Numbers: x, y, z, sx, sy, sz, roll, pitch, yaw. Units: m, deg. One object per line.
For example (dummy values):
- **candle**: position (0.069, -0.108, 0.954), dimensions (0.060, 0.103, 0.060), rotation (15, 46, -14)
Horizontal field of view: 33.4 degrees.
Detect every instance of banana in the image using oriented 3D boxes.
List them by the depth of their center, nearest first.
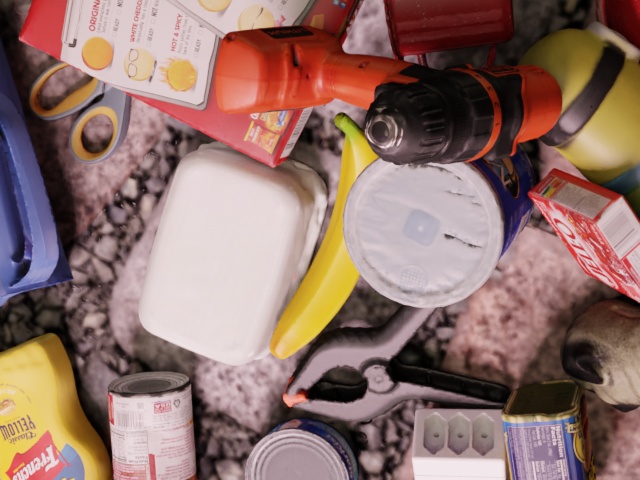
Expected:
- **banana**: position (0.011, -0.002, 0.794), dimensions (0.037, 0.069, 0.198), rotation (39, 121, 50)

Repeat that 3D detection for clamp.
- **clamp**: position (0.057, 0.102, 0.806), dimensions (0.172, 0.039, 0.120), rotation (-27, 101, 26)

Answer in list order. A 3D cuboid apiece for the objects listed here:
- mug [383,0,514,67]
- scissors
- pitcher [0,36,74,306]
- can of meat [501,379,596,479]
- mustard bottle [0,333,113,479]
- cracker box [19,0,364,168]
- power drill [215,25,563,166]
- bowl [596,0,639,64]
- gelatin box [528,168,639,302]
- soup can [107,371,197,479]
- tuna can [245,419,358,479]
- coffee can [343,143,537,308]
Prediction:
- **mug**: position (0.091, -0.161, 0.735), dimensions (0.081, 0.093, 0.117), rotation (-5, 114, 12)
- **scissors**: position (-0.140, -0.127, 0.843), dimensions (0.202, 0.016, 0.096), rotation (-19, 94, 18)
- **pitcher**: position (-0.279, -0.066, 0.834), dimensions (0.149, 0.145, 0.243), rotation (-13, 92, 2)
- **can of meat**: position (0.163, 0.150, 0.752), dimensions (0.057, 0.102, 0.084), rotation (-8, 94, 18)
- **mustard bottle**: position (-0.227, 0.181, 0.895), dimensions (0.096, 0.058, 0.191), rotation (-22, 92, 18)
- **cracker box**: position (-0.086, -0.174, 0.779), dimensions (0.214, 0.072, 0.164), rotation (27, 104, 4)
- **power drill**: position (0.030, -0.087, 0.641), dimensions (0.188, 0.184, 0.057), rotation (19, 110, 33)
- **bowl**: position (0.263, -0.162, 0.697), dimensions (0.162, 0.055, 0.162), rotation (3, 100, 16)
- **gelatin box**: position (0.188, -0.001, 0.710), dimensions (0.030, 0.073, 0.089), rotation (-44, 120, -5)
- **soup can**: position (-0.134, 0.163, 0.859), dimensions (0.069, 0.068, 0.102), rotation (0, 98, 16)
- **tuna can**: position (-0.014, 0.186, 0.844), dimensions (0.086, 0.033, 0.086), rotation (3, 99, 16)
- **coffee can**: position (0.085, -0.023, 0.721), dimensions (0.103, 0.140, 0.103), rotation (5, 105, 19)
